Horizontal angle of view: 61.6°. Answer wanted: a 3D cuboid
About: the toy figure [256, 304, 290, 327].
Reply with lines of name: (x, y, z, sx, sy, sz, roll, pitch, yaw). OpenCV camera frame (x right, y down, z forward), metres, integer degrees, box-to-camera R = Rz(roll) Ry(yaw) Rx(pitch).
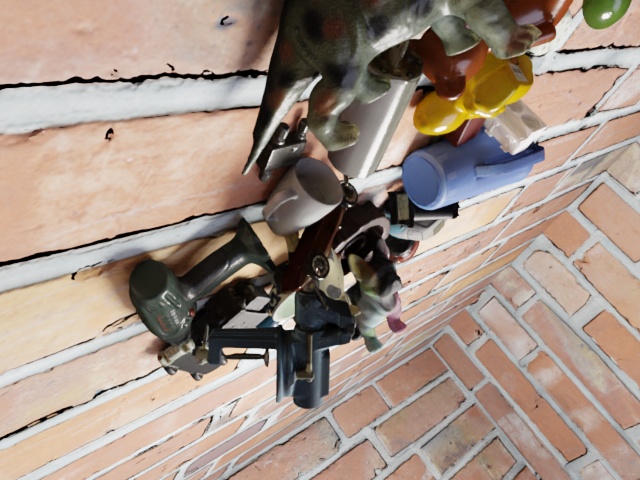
toy figure: (-0.068, 0.130, 1.090, 0.154, 0.057, 0.064, -36, -162, -10)

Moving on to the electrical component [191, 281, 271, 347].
electrical component: (-0.154, 0.130, 0.946, 0.134, 0.058, 0.115, -42, 161, 10)

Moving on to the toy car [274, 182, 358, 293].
toy car: (-0.002, -0.002, 0.784, 0.089, 0.053, 0.202, -21, -143, 43)

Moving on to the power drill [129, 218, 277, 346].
power drill: (-0.166, 0.065, 0.782, 0.207, 0.086, 0.231, -28, 156, -7)

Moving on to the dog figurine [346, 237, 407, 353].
dog figurine: (0.094, 0.097, 1.071, 0.108, 0.192, 0.219, -26, 120, -24)

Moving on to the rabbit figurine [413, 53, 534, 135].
rabbit figurine: (0.214, -0.221, 0.791, 0.173, 0.122, 0.162, -37, 173, 38)

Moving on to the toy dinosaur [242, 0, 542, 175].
toy dinosaur: (0.051, -0.216, 0.491, 0.405, 0.131, 0.192, -29, 118, 9)

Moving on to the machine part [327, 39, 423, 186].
machine part: (0.065, -0.161, 0.680, 0.079, 0.079, 0.243, -26, 155, -29)

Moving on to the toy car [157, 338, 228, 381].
toy car: (-0.233, 0.216, 0.997, 0.073, 0.056, 0.201, -32, 157, -1)

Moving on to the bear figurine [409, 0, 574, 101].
bear figurine: (0.196, -0.265, 0.631, 0.196, 0.120, 0.131, -29, 154, -10)

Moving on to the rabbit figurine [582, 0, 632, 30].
rabbit figurine: (0.462, -0.391, 0.788, 0.159, 0.121, 0.170, 2, 133, -50)

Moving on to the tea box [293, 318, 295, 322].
tea box: (-0.012, 0.153, 1.203, 0.098, 0.068, 0.169, -34, 158, -11)

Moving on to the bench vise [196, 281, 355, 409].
bench vise: (-0.070, 0.158, 0.828, 0.241, 0.129, 0.223, 1, 117, -3)

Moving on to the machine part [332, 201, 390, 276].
machine part: (0.055, 0.002, 1.024, 0.179, 0.056, 0.179, -33, 157, -16)

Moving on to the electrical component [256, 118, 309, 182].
electrical component: (-0.047, -0.112, 0.676, 0.063, 0.021, 0.094, -21, 153, -39)

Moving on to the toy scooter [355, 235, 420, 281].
toy scooter: (0.165, 0.037, 1.246, 0.184, 0.075, 0.135, -42, 159, 18)

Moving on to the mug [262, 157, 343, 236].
mug: (-0.036, -0.047, 0.740, 0.109, 0.081, 0.107, -32, 171, -49)

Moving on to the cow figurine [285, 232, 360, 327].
cow figurine: (0.008, 0.072, 0.897, 0.086, 0.127, 0.194, -17, 134, 9)

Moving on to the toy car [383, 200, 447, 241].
toy car: (0.205, -0.052, 1.090, 0.162, 0.103, 0.109, -35, 160, -3)

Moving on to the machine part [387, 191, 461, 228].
machine part: (0.199, -0.060, 1.022, 0.139, 0.084, 0.039, -3, 161, -9)
